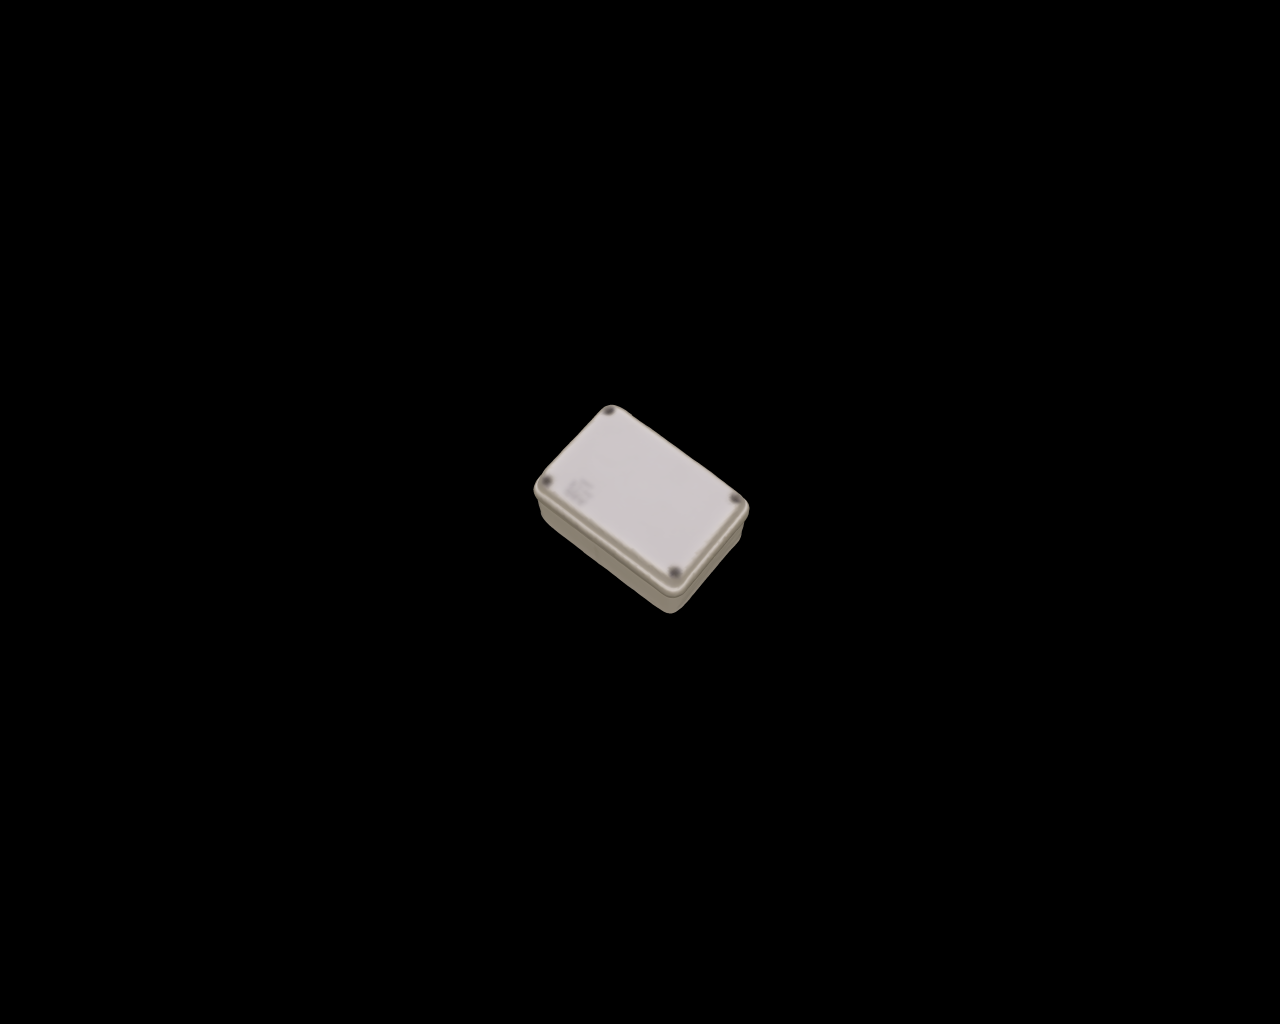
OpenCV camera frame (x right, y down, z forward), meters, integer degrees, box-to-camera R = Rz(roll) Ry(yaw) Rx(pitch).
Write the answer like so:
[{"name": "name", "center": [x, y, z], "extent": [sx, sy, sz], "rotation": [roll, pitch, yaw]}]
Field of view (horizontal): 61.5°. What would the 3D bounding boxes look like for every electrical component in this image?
[{"name": "electrical component", "center": [0.001, -0.003, 0.650], "extent": [0.113, 0.078, 0.057], "rotation": [37, -19, 15]}]
